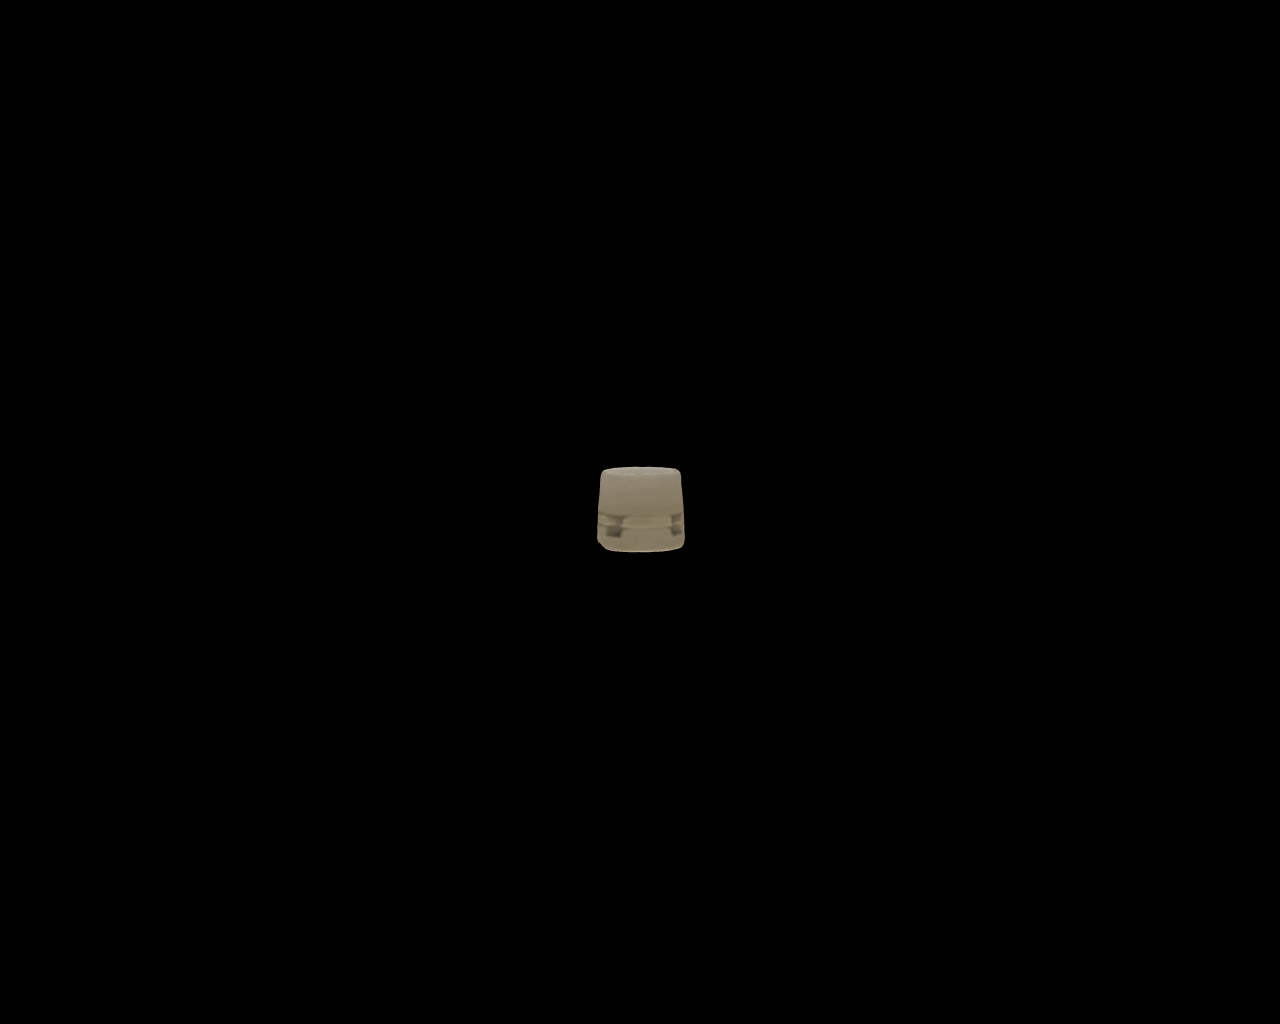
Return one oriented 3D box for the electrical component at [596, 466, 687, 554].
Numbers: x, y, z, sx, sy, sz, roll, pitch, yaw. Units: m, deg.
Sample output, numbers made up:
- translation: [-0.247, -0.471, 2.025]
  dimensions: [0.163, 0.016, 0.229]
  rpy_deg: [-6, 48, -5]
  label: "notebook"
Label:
- translation: [0.001, -0.003, 0.650]
  dimensions: [0.055, 0.047, 0.055]
  rpy_deg: [0, 8, 0]
  label: "electrical component"
